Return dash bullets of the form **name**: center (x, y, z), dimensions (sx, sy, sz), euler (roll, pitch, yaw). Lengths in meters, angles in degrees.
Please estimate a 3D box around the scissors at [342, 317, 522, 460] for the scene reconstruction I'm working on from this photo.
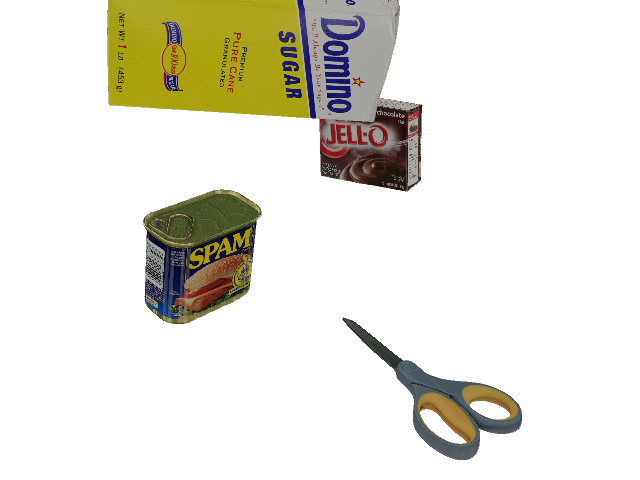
- **scissors**: center (0.094, 0.112, 0.885), dimensions (0.096, 0.016, 0.202), euler (-6, 29, -16)

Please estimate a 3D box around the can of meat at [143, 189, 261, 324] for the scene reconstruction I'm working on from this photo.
- **can of meat**: center (-0.103, 0.014, 0.916), dimensions (0.058, 0.084, 0.101), euler (32, 38, 34)

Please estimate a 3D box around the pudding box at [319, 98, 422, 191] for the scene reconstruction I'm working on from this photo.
- **pudding box**: center (0.053, -0.108, 1.151), dimensions (0.114, 0.090, 0.039), euler (11, 27, 29)

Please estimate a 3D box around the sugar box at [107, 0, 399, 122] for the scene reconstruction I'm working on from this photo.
- **sugar box**: center (-0.044, -0.125, 0.674), dimensions (0.176, 0.048, 0.093), euler (4, -40, -7)
